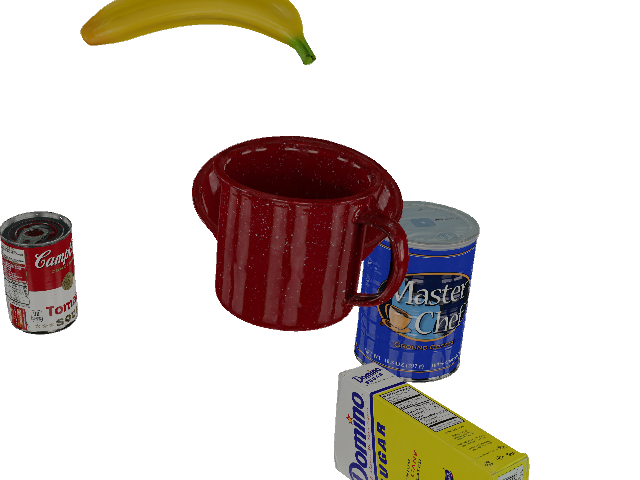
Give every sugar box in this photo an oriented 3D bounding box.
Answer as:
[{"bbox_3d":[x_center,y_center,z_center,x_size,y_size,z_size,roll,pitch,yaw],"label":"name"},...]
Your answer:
[{"bbox_3d":[0.079,0.172,0.825,0.048,0.093,0.176,-14,26,-38],"label":"sugar box"}]

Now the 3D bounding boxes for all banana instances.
[{"bbox_3d":[-0.100,-0.190,0.902,0.198,0.069,0.037,4,-33,0],"label":"banana"}]

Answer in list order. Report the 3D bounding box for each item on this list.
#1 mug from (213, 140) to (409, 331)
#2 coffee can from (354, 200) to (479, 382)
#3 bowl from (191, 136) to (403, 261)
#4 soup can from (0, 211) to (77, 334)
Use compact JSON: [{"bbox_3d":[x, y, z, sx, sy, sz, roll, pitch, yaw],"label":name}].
[{"bbox_3d":[-0.005,0.001,0.592,0.117,0.081,0.093,16,26,21],"label":"mug"},{"bbox_3d":[0.088,0.046,0.995,0.103,0.140,0.103,4,23,-2],"label":"coffee can"},{"bbox_3d":[-0.019,-0.015,0.828,0.162,0.055,0.162,3,38,-3],"label":"bowl"},{"bbox_3d":[-0.274,0.032,1.041,0.068,0.102,0.068,2,28,-1],"label":"soup can"}]
